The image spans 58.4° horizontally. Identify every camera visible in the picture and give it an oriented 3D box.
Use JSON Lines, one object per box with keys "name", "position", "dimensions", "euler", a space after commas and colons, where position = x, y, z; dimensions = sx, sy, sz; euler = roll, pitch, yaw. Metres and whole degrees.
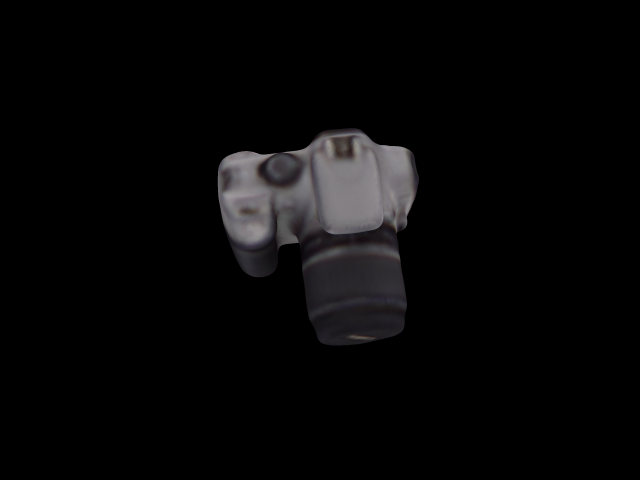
{"name": "camera", "position": [0.004, 0.001, 0.400], "dimensions": [0.143, 0.101, 0.137], "euler": [-7, 70, -2]}
